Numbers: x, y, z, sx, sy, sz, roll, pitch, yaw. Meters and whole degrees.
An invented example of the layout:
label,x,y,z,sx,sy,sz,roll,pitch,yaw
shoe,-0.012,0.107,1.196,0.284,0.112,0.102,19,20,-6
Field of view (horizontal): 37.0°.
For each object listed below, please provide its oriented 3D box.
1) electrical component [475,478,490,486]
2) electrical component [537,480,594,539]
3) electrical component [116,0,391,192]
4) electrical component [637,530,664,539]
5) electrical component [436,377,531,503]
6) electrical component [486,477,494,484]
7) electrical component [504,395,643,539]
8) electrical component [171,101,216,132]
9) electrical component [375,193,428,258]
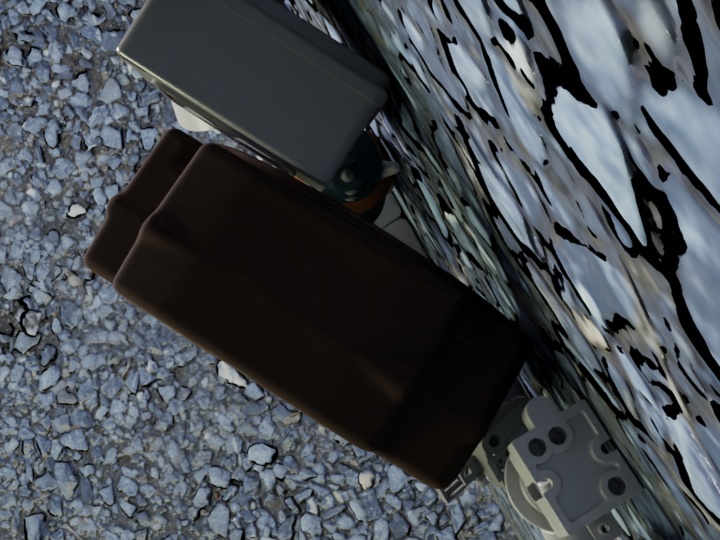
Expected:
label,x,y,z,sx,sy,sz,roll,pitch,yaw
electrical component,0.094,0.124,0.898,0.089,0.050,0.055,58,178,37
electrical component,0.128,0.154,0.680,0.061,0.035,0.035,62,177,-23
electrical component,-0.047,-0.087,0.500,0.109,0.056,0.109,32,180,-4
electrical component,0.115,0.149,0.431,0.078,0.063,0.121,59,178,3
electrical component,0.076,0.096,0.624,0.064,0.081,0.042,5,129,60
electrical component,0.100,0.117,0.772,0.044,0.044,0.065,60,-177,-36
electrical component,0.090,0.089,0.471,0.066,0.048,0.055,59,171,15
electrical component,-0.088,-0.141,0.723,0.099,0.099,0.064,58,172,44
electrical component,0.000,0.000,0.768,0.150,0.089,0.061,60,178,-19
